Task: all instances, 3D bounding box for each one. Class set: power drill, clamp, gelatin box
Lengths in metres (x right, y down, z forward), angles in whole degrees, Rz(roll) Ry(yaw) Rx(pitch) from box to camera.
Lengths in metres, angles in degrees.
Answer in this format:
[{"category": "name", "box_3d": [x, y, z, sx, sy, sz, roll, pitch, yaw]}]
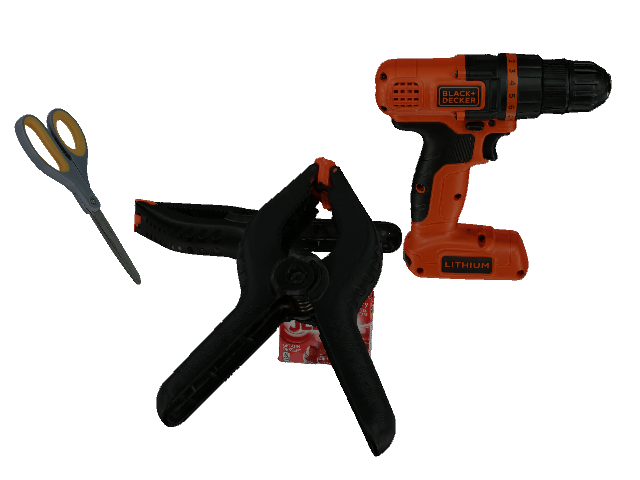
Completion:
[{"category": "power drill", "box_3d": [0.137, -0.061, 0.872, 0.184, 0.188, 0.057, 2, 24, 7]}, {"category": "clamp", "box_3d": [-0.057, -0.002, 0.814, 0.210, 0.036, 0.164, 8, 12, 16]}, {"category": "clamp", "box_3d": [-0.002, 0.034, 0.561, 0.120, 0.171, 0.039, 16, -28, 10]}, {"category": "gelatin box", "box_3d": [0.005, 0.082, 1.023, 0.089, 0.073, 0.030, 5, 15, 9]}]

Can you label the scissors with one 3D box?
[{"category": "scissors", "box_3d": [-0.235, -0.054, 1.092, 0.016, 0.201, 0.096, -25, 27, 27]}]
